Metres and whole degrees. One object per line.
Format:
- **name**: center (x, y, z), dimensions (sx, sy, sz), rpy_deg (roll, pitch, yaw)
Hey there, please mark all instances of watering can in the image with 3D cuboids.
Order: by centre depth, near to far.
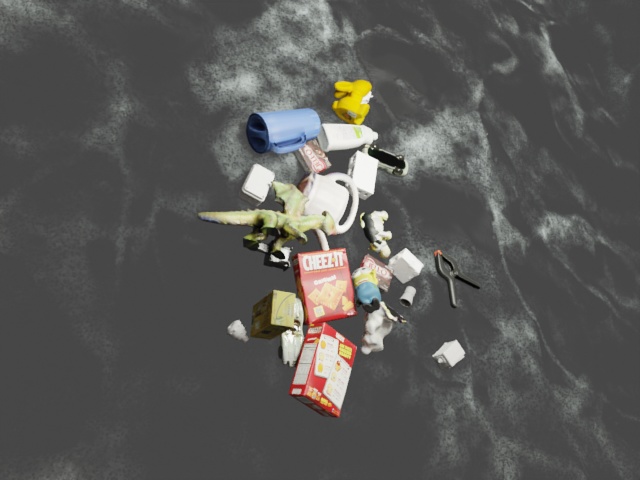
- **watering can**: center (0.005, -0.085, 1.691), dimensions (0.223, 0.103, 0.354), rpy_deg (28, 66, -14)

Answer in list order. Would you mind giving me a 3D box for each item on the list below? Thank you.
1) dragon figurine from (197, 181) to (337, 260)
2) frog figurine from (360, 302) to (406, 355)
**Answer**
- **dragon figurine**: center (-0.138, -0.083, 1.563), dimensions (0.410, 0.119, 0.249), rpy_deg (21, 47, -6)
- **frog figurine**: center (0.172, 0.277, 1.611), dimensions (0.124, 0.158, 0.137), rpy_deg (44, 11, 16)
